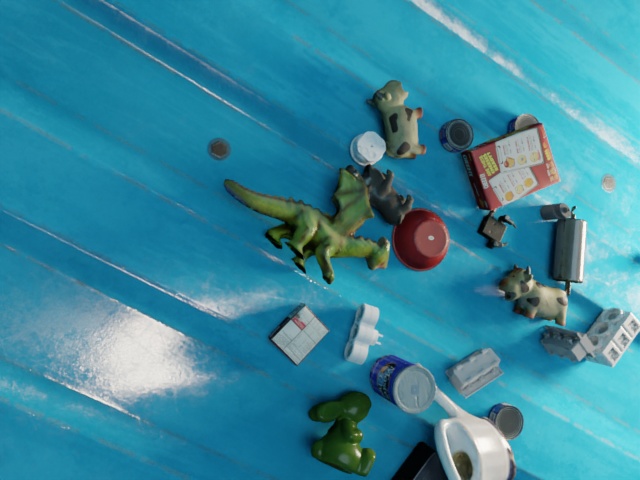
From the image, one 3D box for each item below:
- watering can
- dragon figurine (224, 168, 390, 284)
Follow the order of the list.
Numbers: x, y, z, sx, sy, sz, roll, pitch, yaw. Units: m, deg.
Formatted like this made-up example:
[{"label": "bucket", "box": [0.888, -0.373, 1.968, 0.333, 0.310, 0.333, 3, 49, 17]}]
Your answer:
[{"label": "watering can", "box": [0.343, 0.459, 1.224, 0.223, 0.355, 0.102, 15, 136, -39]}, {"label": "dragon figurine", "box": [0.004, -0.059, 1.175, 0.408, 0.122, 0.245, 46, 76, -10]}]
